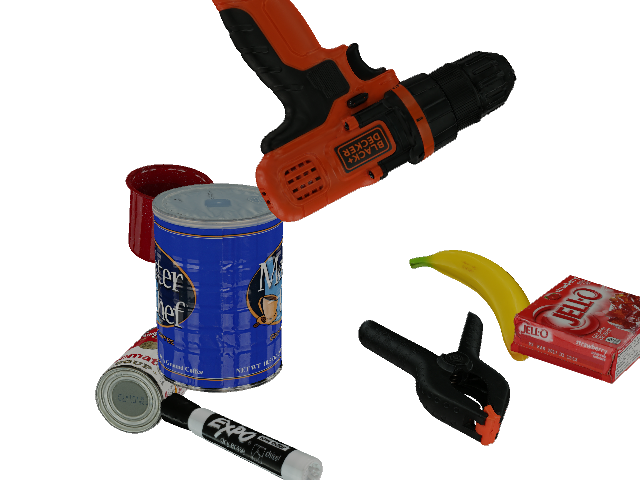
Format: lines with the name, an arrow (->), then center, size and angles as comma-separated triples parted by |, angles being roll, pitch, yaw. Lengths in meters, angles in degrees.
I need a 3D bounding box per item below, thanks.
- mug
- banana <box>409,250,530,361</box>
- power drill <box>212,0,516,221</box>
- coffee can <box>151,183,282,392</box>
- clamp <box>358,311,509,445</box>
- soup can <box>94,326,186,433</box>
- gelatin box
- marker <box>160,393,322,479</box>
mug -> -0.168, -0.032, 1.158 | 0.093, 0.081, 0.117 | -3, 29, -20
banana -> 0.174, 0.058, 1.115 | 0.069, 0.037, 0.198 | -36, 39, -9
power drill -> 0.013, -0.129, 0.676 | 0.184, 0.187, 0.057 | -29, 6, -10
coffee can -> -0.080, 0.035, 0.848 | 0.103, 0.140, 0.103 | 1, 18, -1
clamp -> 0.121, 0.112, 0.930 | 0.120, 0.039, 0.172 | -13, 35, -22
soup can -> -0.160, 0.129, 0.999 | 0.068, 0.068, 0.102 | 0, 16, 14
gelatin box -> 0.181, 0.058, 0.720 | 0.073, 0.030, 0.089 | 18, 27, 34
marker -> -0.050, 0.116, 0.627 | 0.121, 0.020, 0.020 | 17, 10, 37
